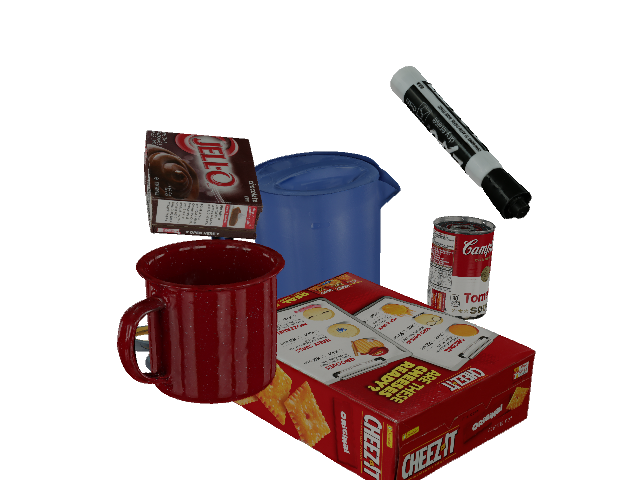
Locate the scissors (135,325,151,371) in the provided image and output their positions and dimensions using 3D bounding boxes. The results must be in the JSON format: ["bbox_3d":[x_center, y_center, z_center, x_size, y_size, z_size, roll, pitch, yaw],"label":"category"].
[{"bbox_3d":[-0.116,0.120,1.188,0.201,0.016,0.096,3,26,-16],"label":"scissors"}]

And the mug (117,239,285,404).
[{"bbox_3d":[-0.077,0.054,0.673,0.093,0.081,0.117,16,24,39],"label":"mug"}]

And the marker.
[{"bbox_3d":[0.077,-0.055,0.593,0.020,0.020,0.121,0,42,-40],"label":"marker"}]

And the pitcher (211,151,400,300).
[{"bbox_3d":[-0.011,0.040,1.072,0.144,0.243,0.149,-21,27,-36],"label":"pitcher"}]

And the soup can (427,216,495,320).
[{"bbox_3d":[0.156,0.030,1.190,0.068,0.102,0.068,3,15,-1],"label":"soup can"}]

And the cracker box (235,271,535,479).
[{"bbox_3d":[0.037,0.107,0.866,0.163,0.072,0.214,-19,29,-39],"label":"cracker box"}]

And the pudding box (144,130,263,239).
[{"bbox_3d":[-0.099,-0.047,0.886,0.090,0.039,0.113,3,36,-13],"label":"pudding box"}]
